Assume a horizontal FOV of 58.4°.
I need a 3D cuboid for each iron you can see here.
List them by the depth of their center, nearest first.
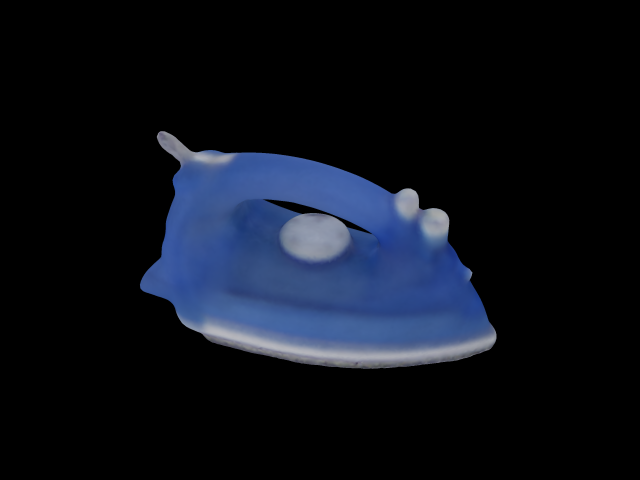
[{"bbox_3d":[0.004,0.001,0.400,0.258,0.141,0.119,10,43,11],"label":"iron"}]
